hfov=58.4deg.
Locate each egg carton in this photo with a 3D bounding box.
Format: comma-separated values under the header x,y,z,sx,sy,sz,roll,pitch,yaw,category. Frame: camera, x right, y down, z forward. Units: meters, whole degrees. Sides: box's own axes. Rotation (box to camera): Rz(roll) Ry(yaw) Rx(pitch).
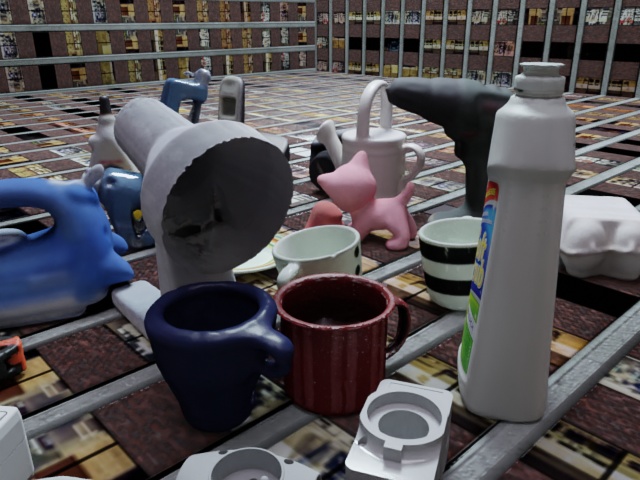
x,y,z,sx,sy,sz,roll,pitch,yaw,category
0.331,-0.008,0.692,0.107,0.069,0.150,3,21,9,egg carton

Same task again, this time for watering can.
x,y,z,sx,sy,sz,roll,pitch,yaw,category
0.074,-0.144,0.873,0.172,0.194,0.101,4,22,10,watering can

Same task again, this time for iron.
x,y,z,sx,sy,sz,roll,pitch,yaw,category
-0.327,0.005,0.568,0.259,0.141,0.118,-9,23,-21,iron

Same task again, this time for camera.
x,y,z,sx,sy,sz,roll,pitch,yaw,category
0.031,-0.143,1.001,0.142,0.101,0.137,15,26,34,camera

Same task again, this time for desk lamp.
x,y,z,sx,sy,sz,roll,pitch,yaw,category
-0.121,-0.012,0.509,0.118,0.214,0.202,-18,27,-37,desk lamp

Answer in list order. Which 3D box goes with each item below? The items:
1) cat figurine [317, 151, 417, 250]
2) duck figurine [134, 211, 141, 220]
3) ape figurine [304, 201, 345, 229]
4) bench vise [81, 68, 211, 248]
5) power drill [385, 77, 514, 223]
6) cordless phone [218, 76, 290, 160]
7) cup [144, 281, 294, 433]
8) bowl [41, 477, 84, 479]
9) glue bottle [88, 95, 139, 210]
x,y,z,sx,sy,sz,roll,pitch,yaw,category
0.063,-0.056,0.751,0.127,0.118,0.067,7,22,17,cat figurine
-0.244,-0.083,0.870,0.077,0.086,0.105,6,22,16,duck figurine
0.006,0.002,0.638,0.075,0.092,0.078,16,26,36,ape figurine
-0.196,-0.104,0.738,0.208,0.220,0.121,-18,27,-38,bench vise
0.199,-0.112,0.771,0.229,0.208,0.075,-2,21,-5,power drill
-0.126,-0.191,1.012,0.147,0.185,0.094,11,24,27,cordless phone
-0.064,0.091,0.406,0.117,0.095,0.092,15,26,34,cup
-0.127,0.177,0.213,0.167,0.075,0.167,0,21,0,bowl
-0.323,-0.134,0.883,0.078,0.173,0.037,-7,22,-17,glue bottle
